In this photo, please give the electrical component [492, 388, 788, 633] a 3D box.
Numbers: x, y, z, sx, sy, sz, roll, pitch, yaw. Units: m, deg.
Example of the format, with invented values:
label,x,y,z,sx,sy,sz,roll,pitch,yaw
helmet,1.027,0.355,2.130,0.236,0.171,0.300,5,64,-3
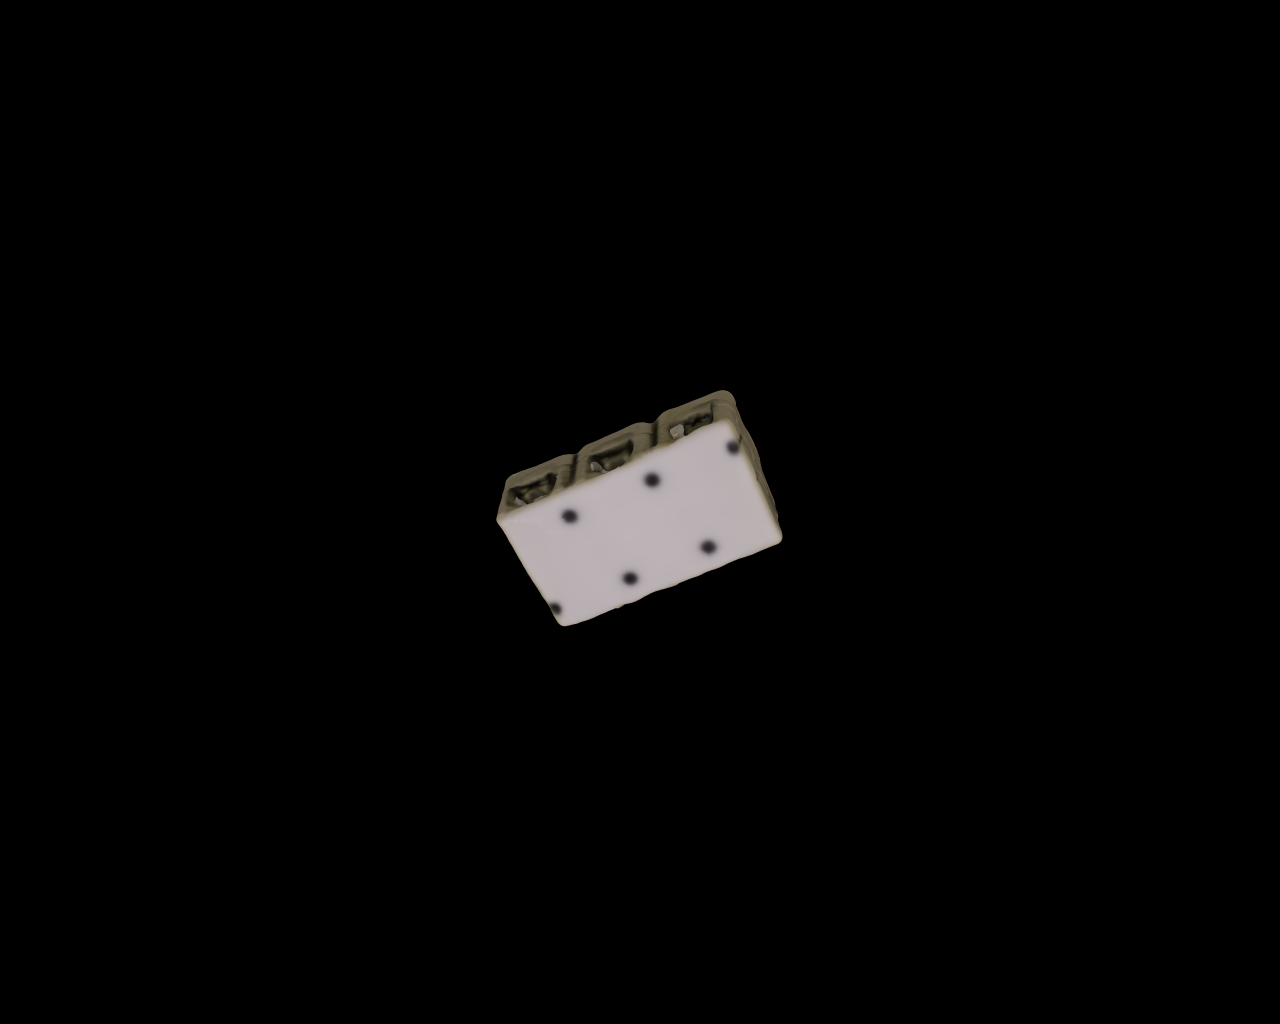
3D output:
label,x,y,z,sx,sy,sz,roll,pitch,yaw
electrical component,0.001,-0.003,0.650,0.150,0.089,0.062,-22,25,10
